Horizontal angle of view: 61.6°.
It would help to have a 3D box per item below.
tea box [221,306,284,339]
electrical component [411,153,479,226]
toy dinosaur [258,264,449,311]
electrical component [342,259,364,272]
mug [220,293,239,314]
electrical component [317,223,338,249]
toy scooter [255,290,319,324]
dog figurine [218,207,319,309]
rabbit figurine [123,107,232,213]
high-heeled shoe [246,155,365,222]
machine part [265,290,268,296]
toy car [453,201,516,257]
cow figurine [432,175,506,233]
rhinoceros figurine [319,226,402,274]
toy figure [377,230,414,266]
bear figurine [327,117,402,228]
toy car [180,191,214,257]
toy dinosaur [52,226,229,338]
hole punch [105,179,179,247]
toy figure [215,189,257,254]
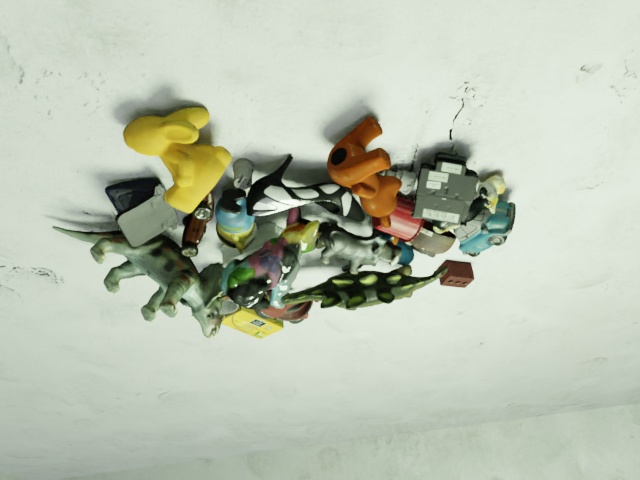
[{"bbox_3d":[-0.191,0.209,1.493,0.098,0.068,0.169,-28,139,30],"label":"tea box"},{"bbox_3d":[0.247,-0.101,1.059,0.115,0.058,0.134,12,109,5],"label":"electrical component"},{"bbox_3d":[0.078,0.120,1.302,0.472,0.105,0.198,-14,173,11],"label":"toy dinosaur"},{"bbox_3d":[0.090,0.038,1.286,0.094,0.063,0.021,-26,141,28],"label":"electrical component"},{"bbox_3d":[-0.238,0.123,1.326,0.081,0.107,0.109,-9,150,6],"label":"mug"},{"bbox_3d":[-0.001,-0.004,1.229,0.102,0.045,0.078,-13,144,11],"label":"electrical component"},{"bbox_3d":[-0.079,0.171,1.449,0.135,0.075,0.183,-32,141,34],"label":"toy scooter"},{"bbox_3d":[-0.092,0.028,1.118,0.191,0.109,0.219,7,117,-52],"label":"dog figurine"},{"bbox_3d":[-0.251,-0.152,0.924,0.173,0.122,0.162,35,128,-20],"label":"rabbit figurine"},{"bbox_3d":[-0.024,-0.058,1.061,0.248,0.145,0.086,34,172,-26],"label":"high-heeled shoe"},{"bbox_3d":[-0.161,0.098,1.252,0.084,0.039,0.138,-15,143,4],"label":"machine part"},{"bbox_3d":[0.352,-0.037,1.197,0.103,0.109,0.161,31,147,-12],"label":"toy car"},{"bbox_3d":[0.310,-0.076,1.125,0.167,0.098,0.068,-20,137,20],"label":"cow figurine"},{"bbox_3d":[0.087,0.015,1.165,0.190,0.073,0.112,15,137,-25],"label":"rhinoceros figurine"},{"bbox_3d":[0.166,0.010,1.263,0.058,0.064,0.154,16,163,48],"label":"toy figure"},{"bbox_3d":[0.106,-0.115,1.012,0.132,0.120,0.195,-30,137,28],"label":"bear figurine"},{"bbox_3d":[-0.247,-0.046,1.095,0.053,0.089,0.202,12,141,-19],"label":"toy car"},{"bbox_3d":[-0.353,0.051,1.161,0.405,0.192,0.131,43,133,-3],"label":"toy dinosaur"},{"bbox_3d":[-0.354,-0.065,1.070,0.116,0.092,0.142,-30,147,-18],"label":"hole punch"},{"bbox_3d":[-0.176,-0.045,1.106,0.089,0.082,0.180,36,160,15],"label":"toy figure"}]
